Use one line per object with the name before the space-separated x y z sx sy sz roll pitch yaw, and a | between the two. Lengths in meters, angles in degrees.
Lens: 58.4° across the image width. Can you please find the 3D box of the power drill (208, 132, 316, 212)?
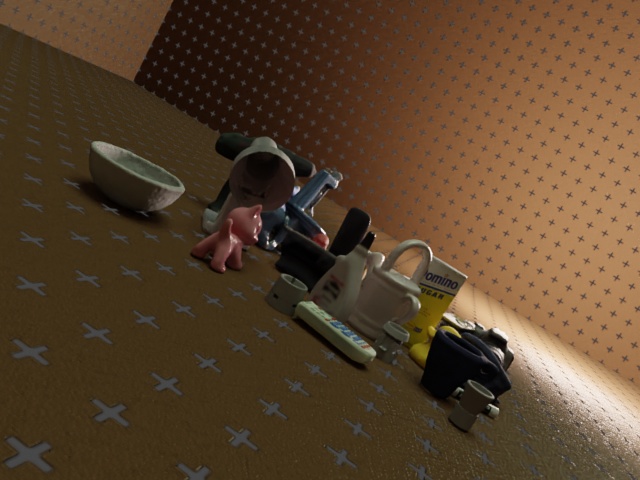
power drill | -0.151 -0.134 1.305 0.229 0.208 0.076 30 8 2

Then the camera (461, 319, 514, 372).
camera | 0.343 0.231 1.217 0.143 0.101 0.137 32 9 13

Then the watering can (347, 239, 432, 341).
watering can | 0.130 0.081 1.054 0.172 0.194 0.101 36 10 34

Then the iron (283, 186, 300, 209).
iron | -0.112 -0.104 1.492 0.118 0.141 0.259 35 9 28

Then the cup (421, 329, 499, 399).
cup | 0.217 0.212 0.922 0.118 0.095 0.092 30 8 0

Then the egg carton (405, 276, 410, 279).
egg carton | 0.240 0.148 1.463 0.108 0.069 0.150 24 10 -34

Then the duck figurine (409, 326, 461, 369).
duck figurine | 0.224 0.201 1.041 0.104 0.086 0.078 35 10 33

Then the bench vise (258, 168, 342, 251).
bench vise | -0.041 -0.067 1.252 0.121 0.219 0.208 34 9 27

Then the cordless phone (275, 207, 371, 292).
cordless phone | 0.010 0.004 1.128 0.147 0.185 0.094 32 9 16

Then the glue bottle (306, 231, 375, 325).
glue bottle | 0.042 0.061 0.944 0.078 0.173 0.037 36 10 34

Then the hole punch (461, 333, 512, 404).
hole punch | 0.302 0.238 1.074 0.101 0.091 0.108 25 10 -30

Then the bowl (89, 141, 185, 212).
bowl | -0.319 -0.095 0.967 0.167 0.074 0.167 29 8 -4

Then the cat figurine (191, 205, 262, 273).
cat figurine | -0.140 -0.014 0.950 0.067 0.117 0.128 32 8 11

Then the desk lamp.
desk lamp | -0.139 -0.095 1.104 0.118 0.213 0.203 27 9 -20

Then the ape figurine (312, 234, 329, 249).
ape figurine | -0.015 0.027 1.226 0.078 0.092 0.076 30 8 -2
